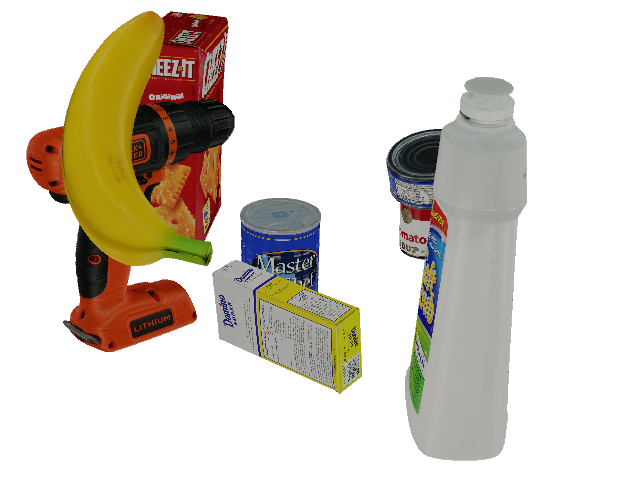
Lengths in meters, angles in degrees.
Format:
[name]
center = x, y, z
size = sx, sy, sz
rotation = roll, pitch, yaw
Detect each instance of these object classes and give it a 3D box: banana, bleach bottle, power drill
[banana]
center = -0.108, -0.054, 0.587
size = 0.069, 0.198, 0.037
rotation = -6, -38, -13
[bleach bottle]
center = 0.095, 0.016, 0.680
size = 0.068, 0.251, 0.102
rotation = 1, 30, 0
[power drill]
center = -0.143, -0.017, 0.862
size = 0.184, 0.188, 0.057
rotation = -18, 26, -39

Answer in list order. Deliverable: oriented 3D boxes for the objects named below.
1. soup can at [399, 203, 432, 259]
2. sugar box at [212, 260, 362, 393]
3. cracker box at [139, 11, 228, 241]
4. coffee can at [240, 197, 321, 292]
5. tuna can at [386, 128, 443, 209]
[soup can]
center = 0.127, -0.037, 1.257
size = 0.068, 0.102, 0.068
rotation = -1, 25, 0
[sugar box]
center = -0.037, 0.091, 1.159
size = 0.176, 0.093, 0.048
rotation = 22, 39, 35
[cracker box]
center = -0.140, -0.111, 1.089
size = 0.072, 0.214, 0.164
rotation = 5, 22, 2
[coffee can]
center = -0.052, 0.029, 1.378
size = 0.103, 0.140, 0.103
rotation = 1, 25, -1
[tuna can]
center = 0.104, -0.067, 0.977
size = 0.086, 0.034, 0.086
rotation = -9, 37, 6
